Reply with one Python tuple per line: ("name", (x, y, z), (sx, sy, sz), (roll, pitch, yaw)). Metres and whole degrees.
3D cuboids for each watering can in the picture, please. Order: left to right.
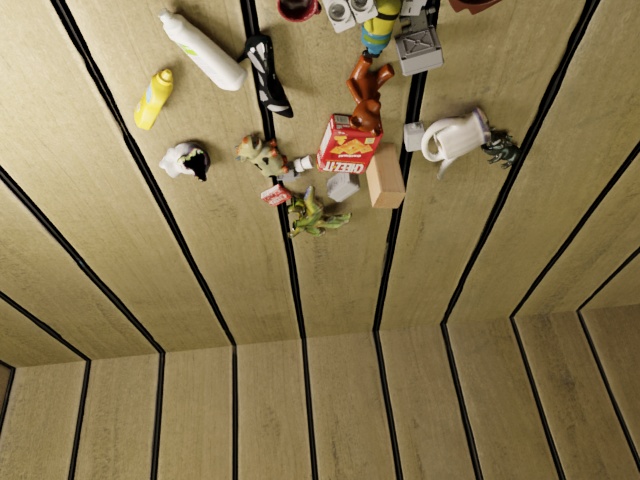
("watering can", (0.447, -0.313, 1.681), (0.223, 0.106, 0.343), (-23, 155, 12))

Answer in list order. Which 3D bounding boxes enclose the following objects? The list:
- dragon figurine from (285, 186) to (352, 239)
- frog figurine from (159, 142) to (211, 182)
("dragon figurine", (0.006, -0.098, 1.951), (0.243, 0.124, 0.403), (-1, 160, -21))
("frog figurine", (-0.433, -0.254, 1.652), (0.137, 0.123, 0.160), (15, 180, -44))
